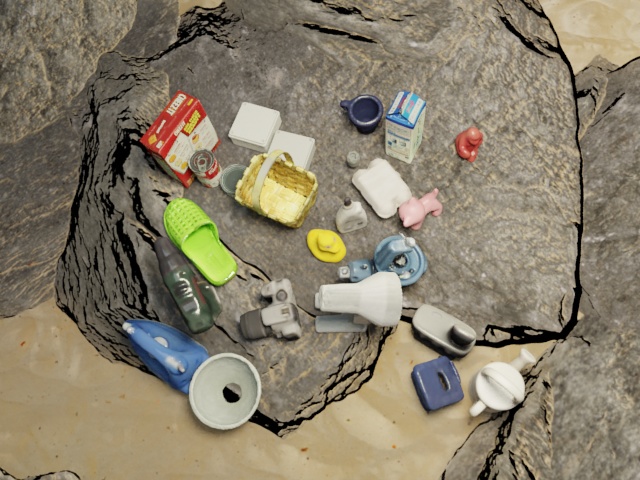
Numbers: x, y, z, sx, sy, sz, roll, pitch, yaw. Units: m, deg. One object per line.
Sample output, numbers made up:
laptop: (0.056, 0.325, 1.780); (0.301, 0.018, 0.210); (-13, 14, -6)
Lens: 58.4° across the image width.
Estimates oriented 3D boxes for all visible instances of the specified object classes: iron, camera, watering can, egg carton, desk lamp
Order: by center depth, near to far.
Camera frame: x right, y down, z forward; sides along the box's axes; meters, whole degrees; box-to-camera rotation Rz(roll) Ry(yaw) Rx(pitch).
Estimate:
watering can: (0.379, 0.301, 1.206); (0.100, 0.194, 0.173); (22, 75, 13)
desk lamp: (0.079, 0.145, 1.278); (0.203, 0.214, 0.118); (-4, 71, 5)
iron: (-0.381, 0.248, 1.330); (0.258, 0.141, 0.119); (30, 77, 15)
camera: (-0.122, 0.173, 1.350); (0.137, 0.101, 0.143); (-14, 71, 1)
egg carton: (0.157, -0.130, 1.438); (0.107, 0.069, 0.150); (-35, 72, -6)

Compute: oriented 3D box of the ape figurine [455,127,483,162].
ape figurine: (0.380, -0.251, 1.443); (0.078, 0.092, 0.076); (-33, 71, -5)

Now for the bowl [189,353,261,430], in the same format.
bowl: (-0.210, 0.348, 1.314); (0.167, 0.075, 0.167); (-2, 72, 5)

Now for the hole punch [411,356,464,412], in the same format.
hole punch: (0.261, 0.315, 1.268); (0.101, 0.091, 0.108); (-21, 71, -1)

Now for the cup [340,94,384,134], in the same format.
cup: (0.108, -0.322, 1.493); (0.117, 0.095, 0.092); (21, 75, 12)

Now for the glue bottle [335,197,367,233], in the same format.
glue bottle: (0.072, -0.066, 1.371); (0.078, 0.173, 0.037); (-15, 71, 1)

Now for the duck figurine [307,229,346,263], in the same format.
duck figurine: (0.013, 0.005, 1.399); (0.104, 0.086, 0.077); (34, 78, 15)

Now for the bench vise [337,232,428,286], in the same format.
bench vise: (0.149, 0.059, 1.296); (0.207, 0.220, 0.121); (-29, 71, -4)

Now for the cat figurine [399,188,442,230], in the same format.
cat figurine: (0.239, -0.078, 1.387); (0.128, 0.118, 0.067); (-38, 72, -7)

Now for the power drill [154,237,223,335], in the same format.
power drill: (-0.301, 0.117, 1.329); (0.075, 0.208, 0.229); (-29, 71, -4)

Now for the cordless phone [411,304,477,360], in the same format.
cordless phone: (0.276, 0.192, 1.258); (0.147, 0.185, 0.094); (26, 76, 14)
